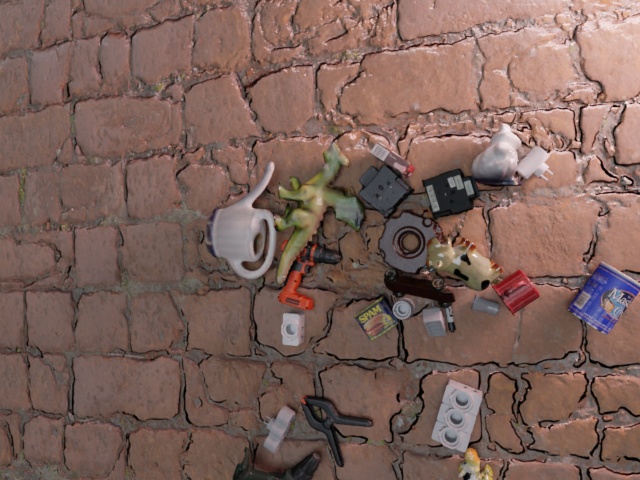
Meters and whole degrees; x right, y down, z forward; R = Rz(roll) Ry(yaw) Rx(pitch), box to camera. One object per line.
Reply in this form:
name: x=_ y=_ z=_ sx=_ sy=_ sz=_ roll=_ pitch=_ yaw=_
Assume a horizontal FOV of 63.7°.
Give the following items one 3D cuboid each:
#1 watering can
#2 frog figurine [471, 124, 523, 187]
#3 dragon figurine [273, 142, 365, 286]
watering can: x=-0.228 y=-0.060 z=1.531 sx=0.224 sy=0.348 sz=0.104 roll=3 pitch=0 yaw=20
frog figurine: x=0.444 y=-0.215 z=1.291 sx=0.123 sy=0.159 sz=0.137 roll=2 pitch=1 yaw=2
dragon figurine: x=0.004 y=-0.073 z=1.447 sx=0.243 sy=0.413 sz=0.121 roll=2 pitch=-8 yaw=11
